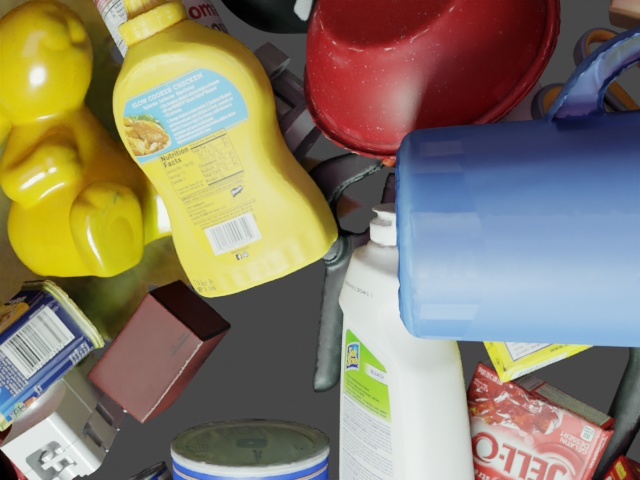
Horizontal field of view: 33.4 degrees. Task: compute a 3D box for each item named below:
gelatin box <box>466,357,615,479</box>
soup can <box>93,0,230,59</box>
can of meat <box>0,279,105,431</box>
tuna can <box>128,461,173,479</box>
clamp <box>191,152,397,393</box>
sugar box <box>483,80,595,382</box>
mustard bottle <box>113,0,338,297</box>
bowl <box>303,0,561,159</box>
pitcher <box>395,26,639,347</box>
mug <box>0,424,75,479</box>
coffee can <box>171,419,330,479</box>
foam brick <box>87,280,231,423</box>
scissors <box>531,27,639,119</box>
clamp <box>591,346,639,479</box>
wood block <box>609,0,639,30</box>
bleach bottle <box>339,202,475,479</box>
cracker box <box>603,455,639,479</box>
[{"bbox_3d":[0.128,0.125,0.661,0.089,0.030,0.073,28,110,28],"label":"gelatin box"},{"bbox_3d":[-0.108,-0.154,0.694,0.069,0.068,0.102,-30,87,17],"label":"soup can"},{"bbox_3d":[-0.200,0.074,0.701,0.083,0.102,0.057,-43,106,-23],"label":"can of meat"},{"bbox_3d":[-0.135,0.189,0.731,0.086,0.086,0.034,-32,88,17],"label":"tuna can"},{"bbox_3d":[-0.005,0.001,0.695,0.120,0.039,0.171,30,98,3],"label":"clamp"},{"bbox_3d":[0.113,-0.016,0.628,0.093,0.048,0.176,-22,74,-2],"label":"sugar box"},{"bbox_3d":[-0.069,-0.066,0.636,0.096,0.058,0.191,-19,104,24],"label":"mustard bottle"},{"bbox_3d":[0.052,-0.128,0.613,0.162,0.055,0.162,-15,54,21],"label":"bowl"},{"bbox_3d":[0.160,-0.017,0.533,0.243,0.145,0.149,-1,62,6],"label":"pitcher"},{"bbox_3d":[-0.231,0.176,0.760,0.093,0.081,0.117,24,102,12],"label":"mug"},{"bbox_3d":[-0.045,0.198,0.696,0.103,0.102,0.140,2,97,16],"label":"coffee can"},{"bbox_3d":[-0.109,0.076,0.729,0.053,0.051,0.078,41,105,8],"label":"foam brick"},{"bbox_3d":[0.196,-0.034,0.604,0.096,0.016,0.202,-26,74,-18],"label":"scissors"},{"bbox_3d":[0.211,0.057,0.639,0.165,0.036,0.210,-21,87,24],"label":"clamp"},{"bbox_3d":[0.270,-0.135,0.573,0.206,0.090,0.091,19,100,14],"label":"wood block"},{"bbox_3d":[0.053,0.104,0.645,0.103,0.067,0.251,20,116,56],"label":"bleach bottle"},{"bbox_3d":[0.193,0.261,0.629,0.164,0.072,0.214,29,105,-5],"label":"cracker box"}]
